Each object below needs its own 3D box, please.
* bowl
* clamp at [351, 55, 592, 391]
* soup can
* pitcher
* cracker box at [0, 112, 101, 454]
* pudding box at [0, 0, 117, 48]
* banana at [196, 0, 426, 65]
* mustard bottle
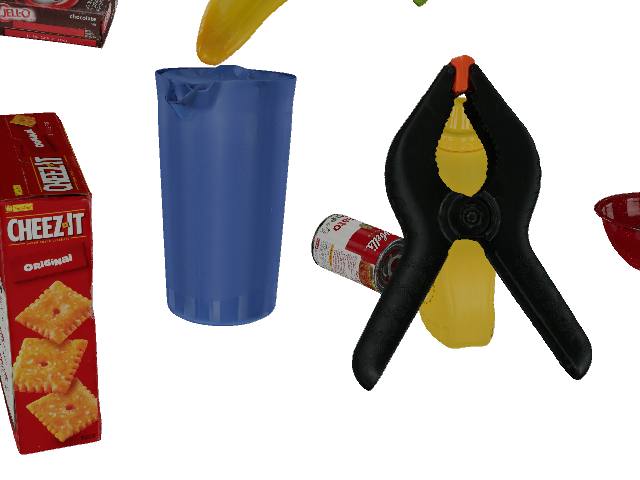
[{"bbox_3d":[0.349,-0.002,1.044,0.162,0.055,0.162,0,17,0],"label":"bowl"},{"bbox_3d":[0.064,-0.004,0.538,0.120,0.171,0.039,-11,-5,-11],"label":"clamp"},{"bbox_3d":[0.048,0.015,1.209,0.102,0.068,0.068,23,15,40],"label":"soup can"},{"bbox_3d":[-0.088,-0.049,1.039,0.149,0.243,0.145,-2,15,-17],"label":"pitcher"},{"bbox_3d":[-0.217,0.028,0.824,0.072,0.214,0.164,-7,30,-21],"label":"cracker box"},{"bbox_3d":[-0.224,-0.212,0.927,0.090,0.039,0.113,7,35,-5],"label":"pudding box"},{"bbox_3d":[-0.008,-0.170,0.698,0.197,0.069,0.037,-24,-9,-33],"label":"banana"},{"bbox_3d":[0.109,-0.018,0.834,0.058,0.192,0.096,-4,27,-4],"label":"mustard bottle"}]
